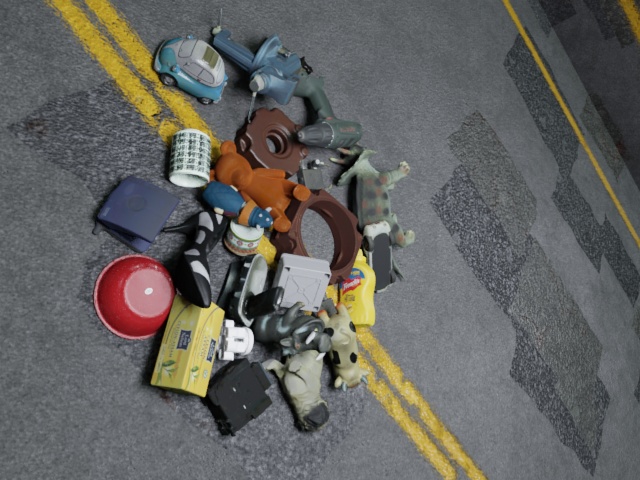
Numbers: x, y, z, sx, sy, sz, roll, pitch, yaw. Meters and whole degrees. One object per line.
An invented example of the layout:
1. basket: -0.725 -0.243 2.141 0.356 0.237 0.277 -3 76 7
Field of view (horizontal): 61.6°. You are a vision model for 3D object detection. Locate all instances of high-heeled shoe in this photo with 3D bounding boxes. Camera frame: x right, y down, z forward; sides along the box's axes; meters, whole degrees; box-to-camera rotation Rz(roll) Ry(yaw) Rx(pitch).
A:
1. high-heeled shoe: -0.208 0.034 1.030 0.145 0.086 0.249 -6 46 -34

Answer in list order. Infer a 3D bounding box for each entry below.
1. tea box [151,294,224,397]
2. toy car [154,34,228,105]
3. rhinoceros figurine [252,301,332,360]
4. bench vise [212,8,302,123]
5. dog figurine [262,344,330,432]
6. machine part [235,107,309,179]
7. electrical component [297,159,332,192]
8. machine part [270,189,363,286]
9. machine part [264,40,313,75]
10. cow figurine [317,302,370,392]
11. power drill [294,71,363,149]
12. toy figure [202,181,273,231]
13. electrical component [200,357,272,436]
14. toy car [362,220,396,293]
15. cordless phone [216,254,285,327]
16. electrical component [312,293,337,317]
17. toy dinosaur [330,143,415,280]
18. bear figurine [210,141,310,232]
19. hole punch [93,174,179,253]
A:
1. tea box: -0.242 0.196 0.997 0.098 0.068 0.169 57 38 -62
2. toy car: -0.261 -0.367 1.141 0.161 0.103 0.109 31 61 -28
3. rhinoceros figurine: -0.059 0.186 1.101 0.112 0.191 0.073 -52 135 -39
4. bench vise: -0.151 -0.403 1.217 0.241 0.128 0.224 33 49 0
5. dog figurine: -0.021 0.299 1.175 0.172 0.121 0.190 -45 122 -35
6. machine part: -0.111 -0.223 1.258 0.179 0.056 0.179 11 71 -36
7. electrical component: -0.013 -0.153 1.327 0.078 0.045 0.102 2 76 -41
8. machine part: -0.003 -0.004 1.269 0.201 0.087 0.201 39 58 -26
9. machine part: -0.083 -0.452 1.338 0.139 0.084 0.039 37 74 -14
10. cow figurine: 0.055 0.252 1.214 0.085 0.127 0.194 -16 128 -8
11. power drill: -0.005 -0.310 1.305 0.232 0.086 0.207 -4 54 -47
12. toy figure: -0.167 -0.068 1.108 0.154 0.058 0.064 31 94 -3
13. electrical component: -0.161 0.302 1.070 0.134 0.058 0.114 -37 105 -39
14. toy car: 0.148 0.046 1.355 0.073 0.056 0.201 -16 122 -16
15. cordless phone: -0.119 0.091 1.079 0.088 0.184 0.146 30 61 -26
16. electrical component: 0.008 0.166 1.273 0.063 0.021 0.094 -22 93 -41
17. toy dinosaur: 0.139 -0.079 1.396 0.192 0.131 0.404 -9 91 -26
18. bear figurine: -0.140 -0.119 1.157 0.195 0.132 0.120 32 94 -38
19. hole punch: -0.338 -0.052 1.000 0.115 0.092 0.142 37 61 -22
